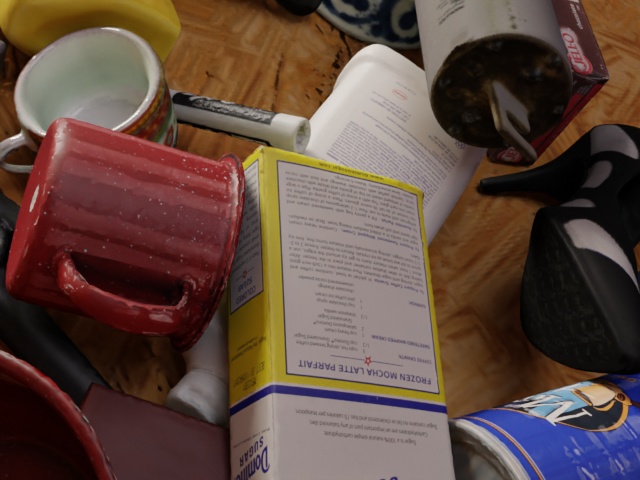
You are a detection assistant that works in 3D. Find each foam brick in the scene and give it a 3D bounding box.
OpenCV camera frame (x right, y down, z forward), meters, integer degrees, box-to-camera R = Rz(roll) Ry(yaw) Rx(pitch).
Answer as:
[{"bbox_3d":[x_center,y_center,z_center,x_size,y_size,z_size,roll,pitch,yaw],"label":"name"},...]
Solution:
[{"bbox_3d":[-0.076,0.105,0.458,0.078,0.053,0.051,22,50,-12],"label":"foam brick"}]

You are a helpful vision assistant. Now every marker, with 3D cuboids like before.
[{"bbox_3d":[-0.061,-0.068,0.575,0.121,0.020,0.020,16,44,25],"label":"marker"}]

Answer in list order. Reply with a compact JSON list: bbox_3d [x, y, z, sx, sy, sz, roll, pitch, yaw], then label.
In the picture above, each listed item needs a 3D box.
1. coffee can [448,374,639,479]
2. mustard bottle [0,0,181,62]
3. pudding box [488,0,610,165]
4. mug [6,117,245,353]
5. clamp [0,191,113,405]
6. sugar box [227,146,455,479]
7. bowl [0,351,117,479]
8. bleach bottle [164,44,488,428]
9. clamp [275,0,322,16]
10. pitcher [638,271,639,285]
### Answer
[{"bbox_3d":[0.123,0.121,0.508,0.140,0.103,0.103,-9,62,-31],"label":"coffee can"},{"bbox_3d":[-0.150,-0.179,0.613,0.096,0.058,0.192,3,49,-37],"label":"mustard bottle"},{"bbox_3d":[0.134,-0.119,0.693,0.039,0.090,0.113,9,53,-23],"label":"pudding box"},{"bbox_3d":[-0.085,0.002,0.457,0.081,0.093,0.117,16,29,-20],"label":"mug"},{"bbox_3d":[-0.151,0.002,0.506,0.171,0.039,0.120,31,42,-11],"label":"clamp"},{"bbox_3d":[0.007,0.052,0.471,0.093,0.048,0.176,12,63,-29],"label":"sugar box"},{"bbox_3d":[-0.128,0.118,0.389,0.162,0.162,0.055,56,11,18],"label":"bowl"},{"bbox_3d":[-0.004,0.001,0.561,0.102,0.068,0.250,37,52,3],"label":"bleach bottle"},{"bbox_3d":[-0.096,-0.225,0.651,0.209,0.036,0.165,12,43,-52],"label":"clamp"},{"bbox_3d":[0.273,0.005,0.569,0.144,0.243,0.149,-3,53,-23],"label":"pitcher"}]
